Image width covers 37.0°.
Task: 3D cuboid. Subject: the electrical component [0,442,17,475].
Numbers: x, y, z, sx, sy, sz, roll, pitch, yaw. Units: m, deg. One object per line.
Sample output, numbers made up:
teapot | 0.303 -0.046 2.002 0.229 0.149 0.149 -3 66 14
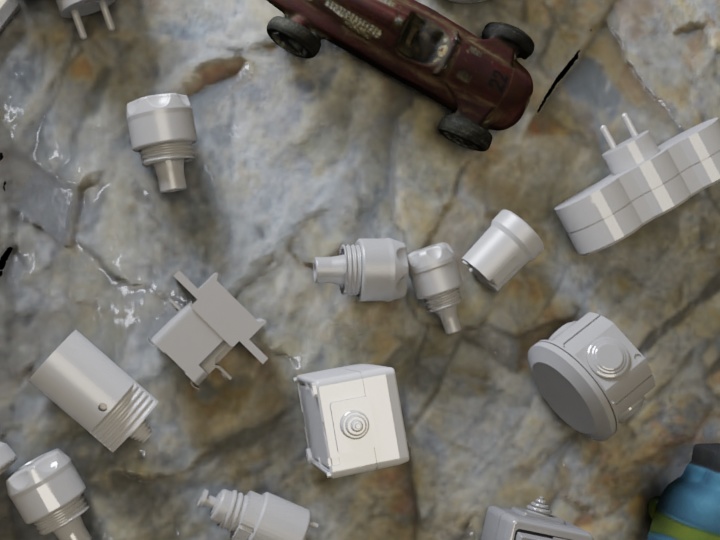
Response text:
electrical component | -0.246 0.114 0.676 0.040 0.040 0.046 -40 90 -10

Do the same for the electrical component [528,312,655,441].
electrical component | 0.158 0.073 0.740 0.051 0.080 0.080 -35 95 -16

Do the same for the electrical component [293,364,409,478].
electrical component | -0.002 0.095 0.696 0.061 0.096 0.061 -9 89 -12

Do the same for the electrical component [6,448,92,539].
electrical component | -0.193 0.148 0.682 0.043 0.043 0.062 -29 94 -11

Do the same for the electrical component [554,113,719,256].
electrical component | 0.198 -0.075 0.767 0.138 0.052 0.073 -30 94 -11

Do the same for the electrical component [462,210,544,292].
electrical component | 0.099 -0.013 0.752 0.040 0.040 0.046 45 86 -7

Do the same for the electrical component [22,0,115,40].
electrical component | -0.183 -0.190 0.698 0.077 0.044 0.079 -20 92 -12

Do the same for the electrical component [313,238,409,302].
electrical component | 0.000 0.000 0.728 0.062 0.043 0.043 0 88 -10

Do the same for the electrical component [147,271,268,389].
electrical component | -0.101 0.039 0.706 0.064 0.042 0.081 -45 96 -8

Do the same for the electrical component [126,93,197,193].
electrical component | -0.128 -0.082 0.705 0.043 0.043 0.062 -10 91 -12

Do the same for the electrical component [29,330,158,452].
electrical component | -0.167 0.081 0.690 0.081 0.043 0.043 43 80 -7

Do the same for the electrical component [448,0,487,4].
electrical component | 0.079 -0.238 0.756 0.099 0.064 0.099 -3 102 -14

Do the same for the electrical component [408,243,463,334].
electrical component | 0.055 0.014 0.743 0.035 0.035 0.061 -19 93 -12

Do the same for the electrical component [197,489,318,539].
electrical component | -0.069 0.165 0.708 0.078 0.040 0.040 25 83 -9

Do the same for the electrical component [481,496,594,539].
electrical component | 0.118 0.204 0.734 0.062 0.061 0.096 14 85 -11
